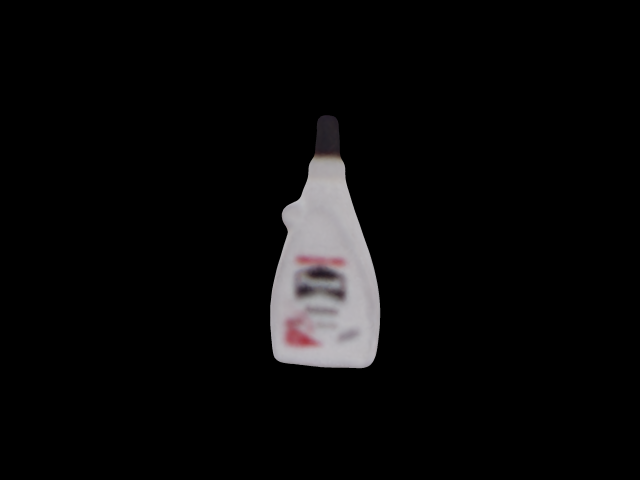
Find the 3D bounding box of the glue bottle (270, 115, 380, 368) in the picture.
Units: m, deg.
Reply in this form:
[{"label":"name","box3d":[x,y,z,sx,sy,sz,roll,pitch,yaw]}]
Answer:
[{"label":"glue bottle","box3d":[0.004,0.001,0.400,0.078,0.173,0.037,1,9,7]}]
